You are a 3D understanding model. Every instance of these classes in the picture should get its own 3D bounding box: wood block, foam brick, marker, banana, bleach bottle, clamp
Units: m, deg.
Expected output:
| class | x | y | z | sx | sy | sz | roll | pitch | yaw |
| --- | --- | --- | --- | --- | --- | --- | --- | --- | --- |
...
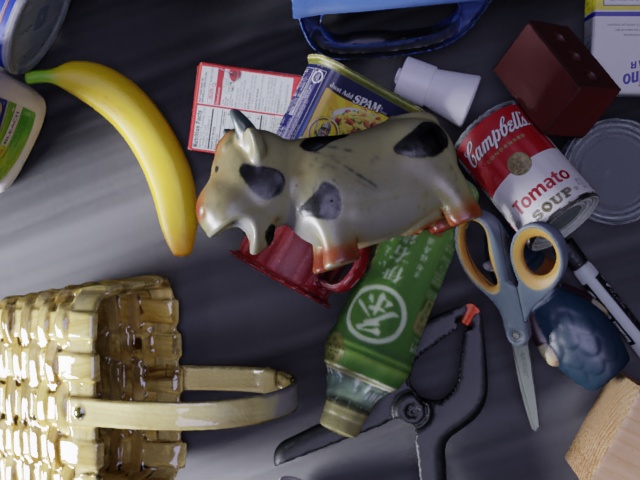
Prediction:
| class | x | y | z | sx | sy | sz | roll | pitch | yaw |
| --- | --- | --- | --- | --- | --- | --- | --- | --- | --- |
| wood block | 0.314 | 0.196 | 0.851 | 0.206 | 0.091 | 0.090 | 28 | 94 | 1 |
| foam brick | 0.185 | -0.125 | 0.835 | 0.051 | 0.052 | 0.078 | -53 | 54 | 35 |
| marker | 0.235 | 0.046 | 0.882 | 0.020 | 0.020 | 0.121 | -39 | 91 | 4 |
| banana | -0.154 | -0.079 | 0.882 | 0.069 | 0.037 | 0.198 | -41 | 95 | -3 |
| bleach bottle | -0.278 | -0.085 | 0.783 | 0.068 | 0.251 | 0.102 | 29 | 94 | 1 |
| clamp | 0.067 | 0.141 | 0.886 | 0.164 | 0.036 | 0.210 | 23 | 91 | 8 |

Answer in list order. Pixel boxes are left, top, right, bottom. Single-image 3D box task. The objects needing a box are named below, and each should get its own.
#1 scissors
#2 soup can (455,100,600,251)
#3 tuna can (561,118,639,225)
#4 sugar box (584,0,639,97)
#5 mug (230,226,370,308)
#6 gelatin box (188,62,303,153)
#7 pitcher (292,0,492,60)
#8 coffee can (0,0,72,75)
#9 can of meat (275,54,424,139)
| class | x | y | z | sx | sy | sz | roll | pitch | yaw |
| --- | --- | --- | --- | --- | --- | --- | --- | --- | --- |
| scissors | 0.168 | 0.063 | 0.829 | 0.096 | 0.016 | 0.201 | -14 | 110 | 40 |
| soup can | 0.161 | -0.050 | 0.839 | 0.068 | 0.068 | 0.102 | -37 | 68 | 4 |
| tuna can | 0.237 | -0.056 | 0.869 | 0.086 | 0.033 | 0.086 | 0 | 93 | 3 |
| sugar box | 0.261 | -0.203 | 0.855 | 0.093 | 0.048 | 0.176 | 2 | 97 | 3 |
| mug | -0.006 | 0.001 | 0.849 | 0.093 | 0.117 | 0.081 | 30 | 88 | -44 |
| gelatin box | -0.061 | -0.105 | 0.883 | 0.089 | 0.030 | 0.073 | 8 | 95 | 1 |
| pitcher | 0.090 | -0.233 | 0.829 | 0.243 | 0.149 | 0.145 | -2 | 78 | -1 |
| coffee can | -0.282 | -0.208 | 0.850 | 0.140 | 0.103 | 0.103 | 27 | 94 | 1 |
| can of meat | 0.020 | -0.088 | 0.852 | 0.102 | 0.057 | 0.084 | 25 | 91 | -22 |
